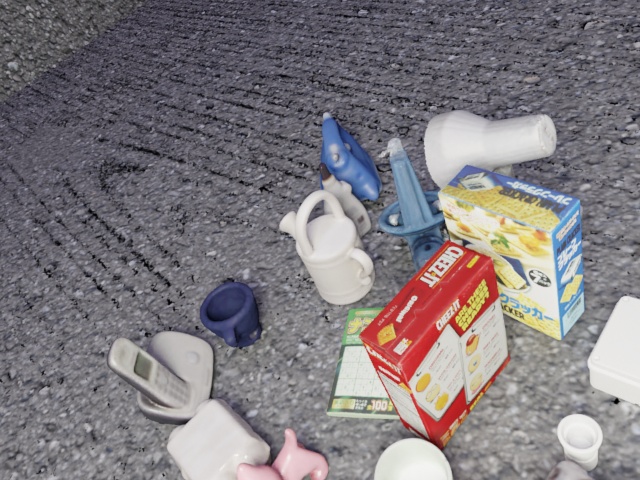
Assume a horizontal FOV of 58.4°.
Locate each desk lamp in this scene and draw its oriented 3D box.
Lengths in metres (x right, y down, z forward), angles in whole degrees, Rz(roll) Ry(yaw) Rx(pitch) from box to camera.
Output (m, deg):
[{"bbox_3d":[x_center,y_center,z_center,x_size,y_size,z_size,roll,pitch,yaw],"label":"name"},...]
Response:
[{"bbox_3d":[0.275,-0.097,0.856,0.202,0.214,0.118,10,53,33],"label":"desk lamp"}]

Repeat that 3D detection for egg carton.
[{"bbox_3d":[-0.138,0.288,0.778,0.107,0.070,0.149,-44,45,-19],"label":"egg carton"}]

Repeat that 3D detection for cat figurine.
[{"bbox_3d":[-0.058,0.292,0.698,0.067,0.118,0.128,12,54,35],"label":"cat figurine"}]

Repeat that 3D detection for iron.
[{"bbox_3d":[0.034,-0.172,1.105,0.118,0.142,0.258,-20,42,7],"label":"iron"}]

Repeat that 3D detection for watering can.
[{"bbox_3d":[0.007,0.005,0.900,0.172,0.194,0.101,2,49,28],"label":"watering can"}]

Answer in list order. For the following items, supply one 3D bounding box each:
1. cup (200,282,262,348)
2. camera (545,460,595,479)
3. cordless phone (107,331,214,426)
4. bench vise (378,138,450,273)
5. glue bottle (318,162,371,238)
[{"bbox_3d":[-0.130,0.137,0.908,0.091,0.095,0.117,-22,42,5],"label":"cup"},{"bbox_3d":[0.262,0.303,0.542,0.142,0.101,0.137,24,61,41],"label":"camera"},{"bbox_3d":[-0.238,0.179,0.851,0.094,0.185,0.147,-17,42,10],"label":"cordless phone"},{"bbox_3d":[0.156,-0.035,0.847,0.121,0.220,0.207,-30,42,-4],"label":"bench vise"},{"bbox_3d":[0.032,-0.064,0.973,0.078,0.173,0.037,-40,43,-15],"label":"glue bottle"}]
